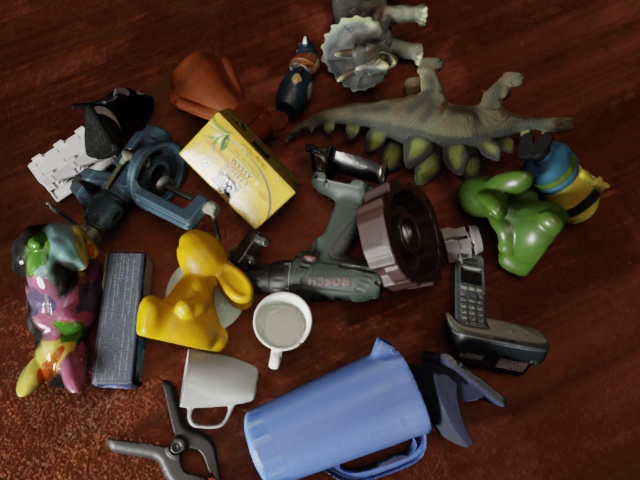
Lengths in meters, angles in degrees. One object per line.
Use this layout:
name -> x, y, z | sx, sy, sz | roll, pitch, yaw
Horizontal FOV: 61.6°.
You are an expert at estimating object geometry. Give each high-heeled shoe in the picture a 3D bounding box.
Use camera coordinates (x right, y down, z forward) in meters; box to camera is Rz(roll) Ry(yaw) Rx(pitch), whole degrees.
high-heeled shoe -> -0.304, -0.186, 0.858 | 0.145, 0.086, 0.249 | -10, 35, -33

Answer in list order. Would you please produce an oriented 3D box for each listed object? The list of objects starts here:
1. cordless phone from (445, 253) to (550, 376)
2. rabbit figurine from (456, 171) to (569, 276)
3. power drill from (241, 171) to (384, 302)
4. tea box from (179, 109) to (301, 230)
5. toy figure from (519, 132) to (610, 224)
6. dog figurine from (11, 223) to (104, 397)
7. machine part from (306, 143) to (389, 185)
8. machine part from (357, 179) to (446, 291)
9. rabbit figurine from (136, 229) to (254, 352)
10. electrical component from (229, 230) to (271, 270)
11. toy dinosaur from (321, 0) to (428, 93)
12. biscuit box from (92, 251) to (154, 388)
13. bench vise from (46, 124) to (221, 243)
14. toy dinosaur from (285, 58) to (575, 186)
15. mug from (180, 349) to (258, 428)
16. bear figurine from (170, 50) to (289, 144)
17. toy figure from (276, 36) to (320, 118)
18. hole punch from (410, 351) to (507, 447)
cordless phone -> 0.269, 0.105, 0.834 | 0.147, 0.088, 0.184 | 10, 54, 3
rabbit figurine -> 0.286, -0.041, 0.844 | 0.170, 0.159, 0.121 | 35, 85, 20
power drill -> -0.002, -0.003, 0.856 | 0.232, 0.086, 0.207 | 11, 68, 11
tea box -> -0.123, -0.113, 0.850 | 0.169, 0.068, 0.098 | 44, 108, -9
toy figure -> 0.379, -0.097, 0.860 | 0.180, 0.082, 0.089 | 32, 104, -31
dog figurine -> -0.379, 0.108, 0.771 | 0.108, 0.191, 0.219 | -3, 57, -8
machine part -> 0.046, -0.120, 0.887 | 0.139, 0.084, 0.039 | 16, 63, 17
machine part -> 0.125, -0.006, 0.822 | 0.056, 0.179, 0.179 | -20, 68, 37
rabbit figurine -> -0.177, 0.070, 0.787 | 0.162, 0.122, 0.173 | 9, 74, -3
electrical component -> -0.112, 0.013, 0.841 | 0.021, 0.094, 0.063 | 39, 77, -27
toy dinosaur -> 0.086, -0.429, 0.980 | 0.192, 0.131, 0.405 | -6, 66, -3
biscuit box -> -0.300, 0.122, 0.822 | 0.063, 0.059, 0.202 | 1, 72, -2
bench vise -> -0.270, -0.071, 0.848 | 0.241, 0.128, 0.223 | 25, 63, 20
toy dinosaur -> 0.181, -0.199, 0.911 | 0.472, 0.105, 0.198 | 7, 76, 10
mug -> -0.147, 0.217, 0.783 | 0.107, 0.080, 0.109 | 7, 64, -13
bear figurine -> -0.157, -0.229, 0.921 | 0.196, 0.132, 0.120 | 41, 86, -9
toy figure -> -0.035, -0.291, 0.957 | 0.057, 0.064, 0.154 | 31, 66, -28
hole punch -> 0.181, 0.221, 0.765 | 0.116, 0.142, 0.092 | 41, 80, -1
